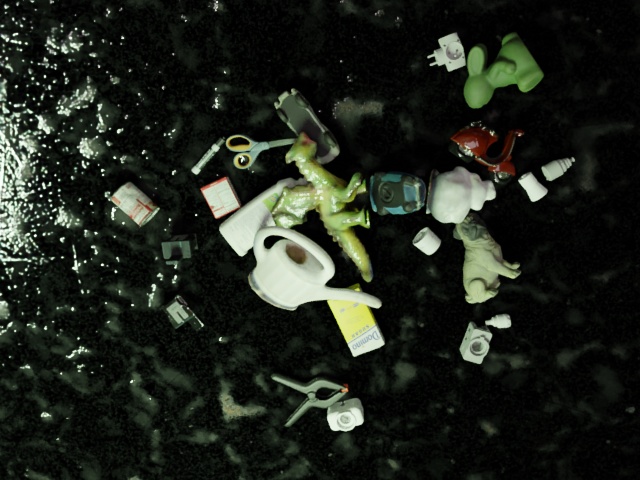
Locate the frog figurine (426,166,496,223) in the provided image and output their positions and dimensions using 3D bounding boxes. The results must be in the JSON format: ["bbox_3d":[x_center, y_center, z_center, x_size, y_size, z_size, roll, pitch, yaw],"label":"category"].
[{"bbox_3d":[0.341,-0.106,1.241,0.159,0.122,0.138,7,85,14],"label":"frog figurine"}]

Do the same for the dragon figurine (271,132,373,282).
[{"bbox_3d":[0.004,-0.064,1.269,0.242,0.124,0.403,-3,112,7],"label":"dragon figurine"}]

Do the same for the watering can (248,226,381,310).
[{"bbox_3d":[-0.035,0.104,1.284,0.346,0.106,0.220,38,130,-7],"label":"watering can"}]
